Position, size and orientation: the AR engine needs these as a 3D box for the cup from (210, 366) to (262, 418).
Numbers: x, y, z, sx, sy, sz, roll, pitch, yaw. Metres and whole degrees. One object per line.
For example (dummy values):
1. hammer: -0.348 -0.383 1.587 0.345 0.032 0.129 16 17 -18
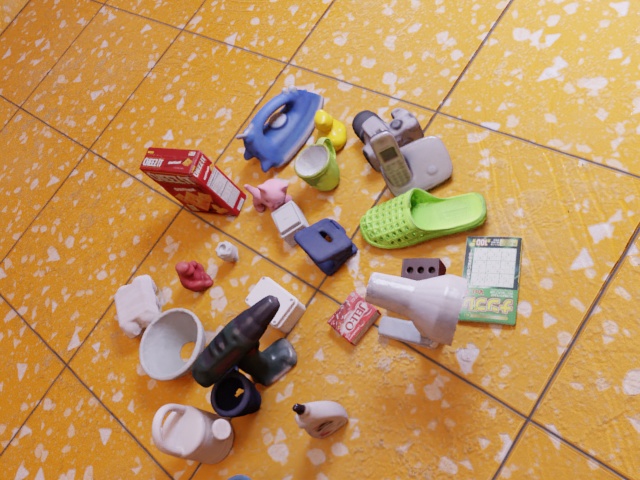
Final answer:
1. cup: -0.164 0.311 1.176 0.091 0.095 0.117 -17 59 17

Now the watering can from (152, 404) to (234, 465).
1. watering can: -0.254 0.376 1.125 0.172 0.195 0.100 -29 56 10

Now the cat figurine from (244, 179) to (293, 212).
1. cat figurine: -0.123 -0.110 1.358 0.127 0.118 0.067 14 72 31

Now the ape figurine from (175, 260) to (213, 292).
1. ape figurine: -0.309 0.081 1.366 0.076 0.092 0.078 -11 61 21

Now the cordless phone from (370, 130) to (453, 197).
1. cordless phone: 0.189 -0.178 1.201 0.147 0.186 0.094 -27 56 11

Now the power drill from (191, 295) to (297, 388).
1. power drill: -0.133 0.215 1.140 0.229 0.209 0.075 -40 55 3

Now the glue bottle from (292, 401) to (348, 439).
1. glue bottle: -0.010 0.322 1.048 0.078 0.174 0.037 -39 55 3

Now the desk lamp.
1. desk lamp: 0.177 0.126 1.033 0.202 0.214 0.118 9 69 29

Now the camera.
1. camera: 0.141 -0.255 1.315 0.143 0.101 0.136 -38 55 4

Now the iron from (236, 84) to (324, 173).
1. iron: -0.101 -0.303 1.432 0.118 0.142 0.258 35 83 35

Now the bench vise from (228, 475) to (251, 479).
1. bench vise: -0.124 0.459 1.004 0.207 0.220 0.121 -31 56 9

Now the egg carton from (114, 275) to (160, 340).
1. egg carton: -0.442 0.163 1.402 0.107 0.070 0.150 -32 56 8

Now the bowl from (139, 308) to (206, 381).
1. bowl: -0.320 0.244 1.298 0.167 0.075 0.167 -11 61 21

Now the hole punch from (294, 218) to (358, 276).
1. hole punch: 0.011 0.004 1.251 0.101 0.091 0.108 -45 55 -1

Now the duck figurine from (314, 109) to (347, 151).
1. duck figurine: 0.017 -0.272 1.393 0.077 0.086 0.104 -27 56 11
